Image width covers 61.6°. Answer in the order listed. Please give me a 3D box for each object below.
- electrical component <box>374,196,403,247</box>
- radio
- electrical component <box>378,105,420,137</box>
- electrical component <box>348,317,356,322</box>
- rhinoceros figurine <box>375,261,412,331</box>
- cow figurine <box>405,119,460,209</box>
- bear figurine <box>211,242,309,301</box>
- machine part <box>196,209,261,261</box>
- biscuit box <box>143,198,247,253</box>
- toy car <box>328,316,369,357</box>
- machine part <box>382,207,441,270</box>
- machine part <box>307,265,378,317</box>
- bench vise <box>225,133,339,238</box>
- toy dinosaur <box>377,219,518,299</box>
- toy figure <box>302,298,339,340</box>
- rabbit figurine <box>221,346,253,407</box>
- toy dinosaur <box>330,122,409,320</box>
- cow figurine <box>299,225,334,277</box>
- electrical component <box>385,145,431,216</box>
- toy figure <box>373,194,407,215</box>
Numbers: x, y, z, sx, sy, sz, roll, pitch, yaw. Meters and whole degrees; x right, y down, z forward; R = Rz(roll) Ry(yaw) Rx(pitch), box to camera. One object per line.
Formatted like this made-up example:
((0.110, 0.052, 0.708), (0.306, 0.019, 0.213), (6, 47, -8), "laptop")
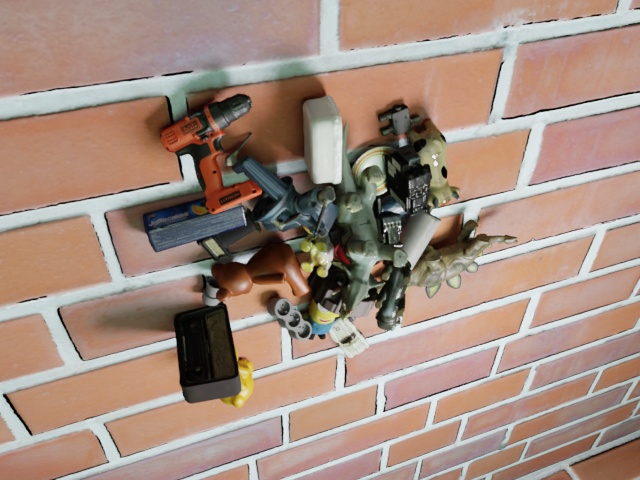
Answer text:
((0.149, -0.044, 1.220), (0.048, 0.075, 0.119), (-10, 99, -16), "electrical component")
((-0.264, 0.259, 1.249), (0.131, 0.230, 0.073), (-10, 130, -12), "radio")
((0.173, -0.261, 1.163), (0.094, 0.021, 0.063), (-22, 133, -6), "electrical component")
((0.086, 0.170, 1.451), (0.078, 0.045, 0.102), (-20, 119, 0), "electrical component")
((0.173, 0.135, 1.299), (0.073, 0.112, 0.190), (10, 111, 6), "rhinoceros figurine")
((0.258, -0.158, 1.217), (0.085, 0.127, 0.194), (-20, 130, -5), "cow figurine")
((-0.141, 0.087, 1.239), (0.196, 0.120, 0.131), (-27, 137, -1), "bear figurine")
((-0.196, -0.010, 1.189), (0.139, 0.039, 0.084), (-32, 125, 5), "machine part")
((-0.259, -0.041, 1.117), (0.203, 0.059, 0.062), (-17, 134, -12), "biscuit box")
((0.079, 0.276, 1.540), (0.073, 0.056, 0.201), (-33, 133, 3), "toy car")
((0.229, 0.005, 1.349), (0.079, 0.079, 0.243), (21, 102, -36), "machine part")
((0.057, 0.116, 1.324), (0.179, 0.179, 0.056), (8, 123, -30), "machine part")
((-0.085, -0.094, 1.081), (0.240, 0.224, 0.129), (42, 68, -23), "bench vise")
((0.303, 0.073, 1.448), (0.472, 0.105, 0.198), (-16, 137, 2), "toy dinosaur")
((0.004, 0.186, 1.416), (0.082, 0.089, 0.180), (-17, 143, -33), "toy figure")
((-0.243, 0.342, 1.398), (0.122, 0.162, 0.173), (-9, 113, -3), "rabbit figurine")
((0.076, -0.037, 1.181), (0.131, 0.192, 0.404), (-8, 86, -28), "toy dinosaur")
((-0.001, -0.004, 1.255), (0.068, 0.098, 0.167), (12, 130, 18), "cow figurine")
((0.193, -0.137, 1.183), (0.058, 0.115, 0.134), (-22, 135, -13), "electrical component")
((0.148, -0.076, 1.280), (0.154, 0.058, 0.064), (-11, 87, -11), "toy figure")
